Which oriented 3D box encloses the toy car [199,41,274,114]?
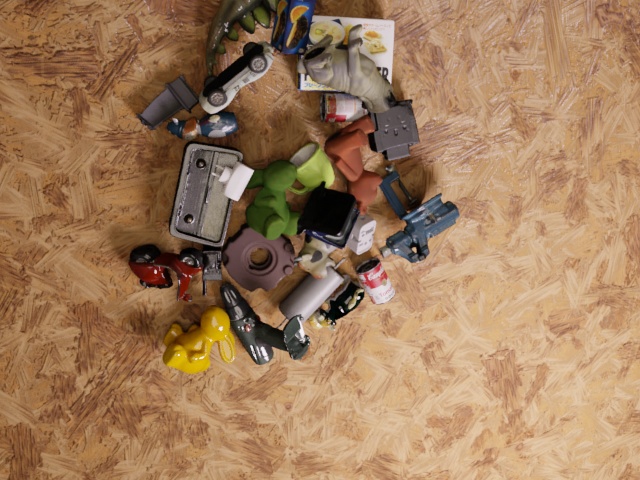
[{"bbox_3d":[-0.182,-0.355,1.170,0.202,0.074,0.056,-36,137,12],"label":"toy car"}]

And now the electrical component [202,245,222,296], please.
[{"bbox_3d":[-0.259,0.073,1.286,0.048,0.075,0.119,-2,100,-11],"label":"electrical component"}]

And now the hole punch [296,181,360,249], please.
[{"bbox_3d":[0.024,-0.051,1.229,0.116,0.092,0.142,18,76,24],"label":"hole punch"}]

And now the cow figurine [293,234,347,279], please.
[{"bbox_3d":[-0.003,-0.004,1.289,0.127,0.085,0.195,-2,79,-4],"label":"cow figurine"}]

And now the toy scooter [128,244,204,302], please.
[{"bbox_3d":[-0.355,0.082,1.255,0.184,0.075,0.135,2,115,11],"label":"toy scooter"}]

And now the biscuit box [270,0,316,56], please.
[{"bbox_3d":[-0.048,-0.491,1.112,0.063,0.059,0.202,-7,127,-32],"label":"biscuit box"}]

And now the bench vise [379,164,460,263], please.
[{"bbox_3d":[0.213,-0.069,1.328,0.224,0.129,0.240,-32,87,8],"label":"bench vise"}]

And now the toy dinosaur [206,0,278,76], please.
[{"bbox_3d":[-0.141,-0.557,1.138,0.198,0.105,0.471,35,106,-21],"label":"toy dinosaur"}]

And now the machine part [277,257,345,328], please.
[{"bbox_3d":[-0.021,0.132,1.347,0.079,0.079,0.243,41,93,-18],"label":"machine part"}]

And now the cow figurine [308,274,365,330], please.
[{"bbox_3d":[0.044,0.172,1.360,0.068,0.098,0.167,40,93,-24],"label":"cow figurine"}]

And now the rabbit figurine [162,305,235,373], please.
[{"bbox_3d":[-0.276,0.240,1.296,0.162,0.122,0.173,35,98,-18],"label":"rabbit figurine"}]

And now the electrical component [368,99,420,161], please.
[{"bbox_3d":[0.176,-0.263,1.297,0.115,0.058,0.134,-16,106,-5],"label":"electrical component"}]

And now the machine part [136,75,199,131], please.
[{"bbox_3d":[-0.340,-0.297,1.197,0.139,0.039,0.084,-36,113,-2],"label":"machine part"}]

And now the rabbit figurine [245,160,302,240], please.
[{"bbox_3d":[-0.103,-0.108,1.229,0.121,0.159,0.170,-6,122,-47],"label":"rabbit figurine"}]

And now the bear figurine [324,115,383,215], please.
[{"bbox_3d":[0.097,-0.169,1.258,0.132,0.120,0.195,-22,111,32],"label":"bear figurine"}]

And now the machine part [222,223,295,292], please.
[{"bbox_3d":[-0.149,0.041,1.310,0.179,0.056,0.179,-2,104,-9],"label":"machine part"}]

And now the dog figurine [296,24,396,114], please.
[{"bbox_3d":[0.061,-0.341,1.172,0.172,0.121,0.190,-8,132,26],"label":"dog figurine"}]

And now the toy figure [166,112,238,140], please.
[{"bbox_3d":[-0.265,-0.254,1.206,0.154,0.058,0.064,-12,138,-9],"label":"toy figure"}]

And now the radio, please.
[{"bbox_3d":[-0.266,-0.109,1.238,0.131,0.073,0.229,12,100,-17],"label":"radio"}]

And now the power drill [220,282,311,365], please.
[{"bbox_3d":[-0.135,0.208,1.292,0.208,0.086,0.231,-1,119,33],"label":"power drill"}]
